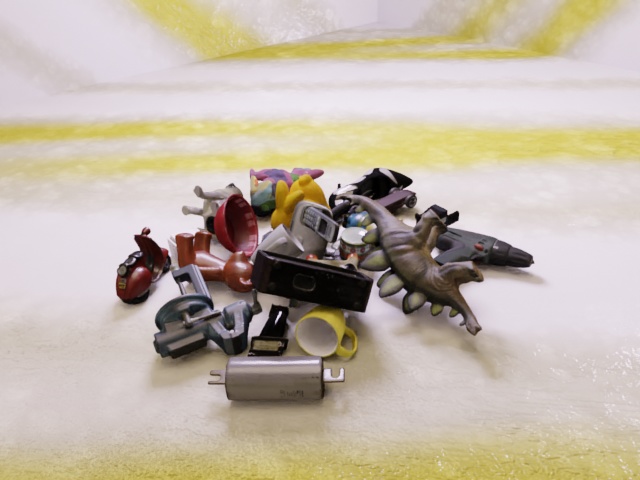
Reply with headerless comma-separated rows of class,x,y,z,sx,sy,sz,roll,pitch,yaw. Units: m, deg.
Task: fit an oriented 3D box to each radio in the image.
radio,-0.016,0.080,1.060,0.230,0.073,0.131,12,2,-12

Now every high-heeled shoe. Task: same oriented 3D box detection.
high-heeled shoe,0.146,-0.130,1.509,0.249,0.086,0.145,-6,37,3

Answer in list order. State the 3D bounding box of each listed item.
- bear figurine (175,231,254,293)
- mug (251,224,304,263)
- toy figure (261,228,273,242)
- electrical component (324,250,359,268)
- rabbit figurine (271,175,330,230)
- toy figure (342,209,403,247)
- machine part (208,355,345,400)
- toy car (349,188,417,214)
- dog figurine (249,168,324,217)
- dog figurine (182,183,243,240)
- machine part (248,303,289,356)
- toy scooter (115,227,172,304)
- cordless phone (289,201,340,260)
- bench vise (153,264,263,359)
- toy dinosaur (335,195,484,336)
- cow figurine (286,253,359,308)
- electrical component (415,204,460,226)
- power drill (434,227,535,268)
bear figurine,-0.222,0.050,1.223,0.196,0.131,0.120,3,5,22
mug,-0.101,0.029,1.192,0.107,0.081,0.109,-40,-1,7
toy figure,-0.119,0.009,1.317,0.064,0.057,0.154,-27,8,-6
electrical component,0.051,0.047,1.291,0.094,0.021,0.063,7,35,13
rabbit figurine,-0.063,-0.080,1.409,0.122,0.162,0.173,30,62,24
toy figure,0.134,-0.017,1.332,0.180,0.082,0.089,23,53,28
machine part,-0.078,0.244,0.951,0.243,0.079,0.079,-1,33,3
toy car,0.174,-0.086,1.458,0.202,0.053,0.089,-25,28,-23
dog figurine,-0.093,-0.146,1.534,0.219,0.108,0.192,-5,32,-6
dog figurine,-0.251,-0.076,1.464,0.190,0.121,0.172,-14,70,-55
machine part,-0.096,0.186,1.082,0.084,0.039,0.139,-6,34,13
toy scooter,-0.409,0.051,1.233,0.075,0.135,0.184,9,36,16
cordless phone,-0.003,-0.003,1.248,0.089,0.146,0.184,8,15,-25
bench vise,-0.242,0.130,1.092,0.224,0.128,0.241,-27,53,-8
toy dinosaur,0.185,0.025,1.137,0.198,0.105,0.472,-37,51,8
cow figurine,-0.008,0.089,1.183,0.195,0.085,0.127,-1,27,3
electrical component,0.298,-0.050,1.369,0.119,0.074,0.048,-28,40,-26
power drill,0.336,0.045,1.214,0.232,0.085,0.207,25,47,37
